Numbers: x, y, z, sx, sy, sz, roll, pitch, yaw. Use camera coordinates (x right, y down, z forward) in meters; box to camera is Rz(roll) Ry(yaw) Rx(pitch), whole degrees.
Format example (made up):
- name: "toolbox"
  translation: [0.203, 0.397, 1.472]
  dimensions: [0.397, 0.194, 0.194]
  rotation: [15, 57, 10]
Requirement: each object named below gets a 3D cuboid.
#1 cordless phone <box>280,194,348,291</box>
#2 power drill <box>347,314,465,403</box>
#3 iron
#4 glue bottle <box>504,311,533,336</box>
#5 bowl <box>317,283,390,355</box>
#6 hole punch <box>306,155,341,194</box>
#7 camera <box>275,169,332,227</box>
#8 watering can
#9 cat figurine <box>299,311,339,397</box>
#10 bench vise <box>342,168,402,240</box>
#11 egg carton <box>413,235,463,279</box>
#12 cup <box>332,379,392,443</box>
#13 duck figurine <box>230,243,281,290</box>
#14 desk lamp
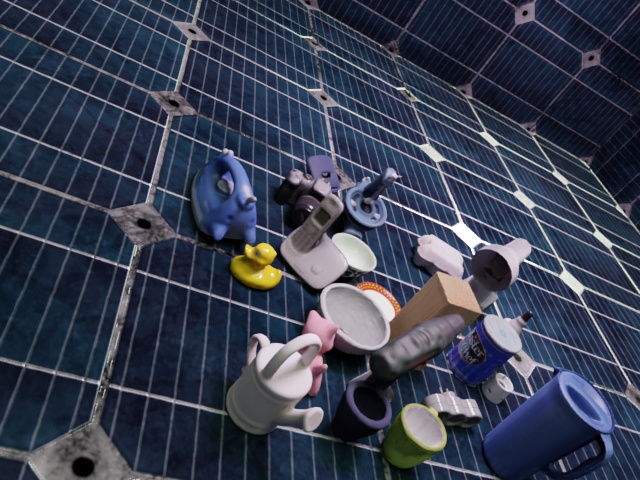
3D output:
- name: "cordless phone"
  translation: [0.011, 0.004, 1.236]
  dimensions: [0.147, 0.185, 0.094]
  rotation: [46, 33, 14]
- name: "power drill"
  translation: [0.151, 0.228, 1.065]
  dimensions: [0.230, 0.208, 0.075]
  rotation: [-12, 56, -50]
- name: "iron"
  translation: [-0.200, -0.115, 1.227]
  dimensions: [0.119, 0.141, 0.257]
  rotation: [7, 43, -38]
- name: "glue bottle"
  translation: [0.451, 0.226, 1.383]
  dimensions: [0.037, 0.173, 0.078]
  rotation: [-3, 49, -45]
- name: "bowl"
  translation: [0.056, 0.173, 1.168]
  dimensions: [0.168, 0.074, 0.167]
  rotation: [25, 34, -18]
- name: "hole punch"
  translation: [0.004, -0.166, 1.532]
  dimensions: [0.109, 0.091, 0.101]
  rotation: [-14, 58, -51]
- name: "camera"
  translation: [-0.035, -0.099, 1.402]
  dimensions: [0.143, 0.100, 0.137]
  rotation: [33, 32, -5]
- name: "watering can"
  translation: [-0.057, 0.218, 0.894]
  dimensions: [0.172, 0.194, 0.101]
  rotation: [42, 33, 9]
- name: "cat figurine"
  translation: [-0.006, 0.197, 1.039]
  dimensions: [0.067, 0.117, 0.127]
  rotation: [23, 35, -21]
- name: "bench vise"
  translation: [0.119, -0.120, 1.463]
  dimensions: [0.122, 0.219, 0.207]
  rotation: [16, 37, -28]
- name: "egg carton"
  translation: [0.328, 0.053, 1.583]
  dimensions: [0.150, 0.069, 0.107]
  rotation: [31, 33, -9]
- name: "cup"
  translation: [0.068, 0.300, 1.001]
  dimensions: [0.091, 0.095, 0.118]
  rotation: [38, 32, 3]
- name: "duck figurine"
  translation: [-0.118, 0.046, 1.153]
  dimensions: [0.105, 0.086, 0.077]
  rotation: [26, 34, -16]
- name: "desk lamp"
  translation: [0.463, 0.087, 1.533]
  dimensions: [0.117, 0.213, 0.204]
  rotation: [48, 34, 18]
